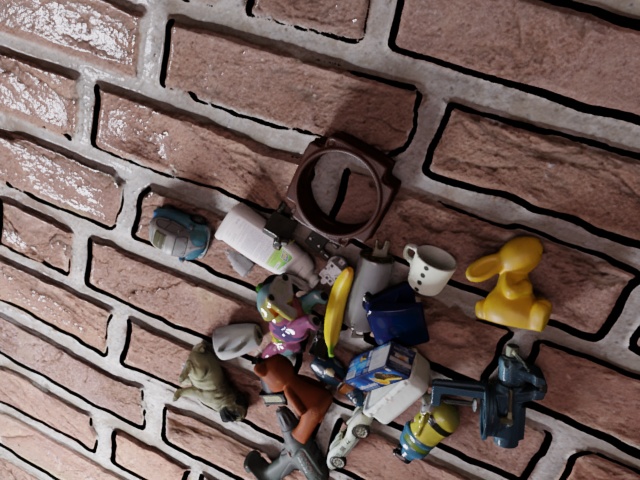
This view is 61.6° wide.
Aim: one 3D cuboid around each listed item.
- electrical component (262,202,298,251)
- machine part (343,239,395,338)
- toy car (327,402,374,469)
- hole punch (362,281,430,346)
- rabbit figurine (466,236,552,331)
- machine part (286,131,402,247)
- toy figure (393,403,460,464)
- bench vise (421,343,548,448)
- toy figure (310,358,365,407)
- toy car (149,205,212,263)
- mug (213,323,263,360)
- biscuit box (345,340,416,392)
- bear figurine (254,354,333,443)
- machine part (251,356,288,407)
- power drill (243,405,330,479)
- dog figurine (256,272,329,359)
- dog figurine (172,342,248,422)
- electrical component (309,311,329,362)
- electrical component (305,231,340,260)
[{"bbox_3d":[-0.078,-0.029,1.164,0.078,0.102,0.045,36,156,0],"label":"electrical component"},{"bbox_3d":[0.102,0.107,1.146,0.079,0.079,0.243,20,114,14],"label":"machine part"},{"bbox_3d":[0.072,0.466,1.282,0.056,0.073,0.201,32,116,5],"label":"toy car"},{"bbox_3d":[0.159,0.163,1.100,0.116,0.092,0.142,-23,126,-4],"label":"hole punch"},{"bbox_3d":[0.368,0.074,1.028,0.163,0.122,0.173,13,98,27],"label":"rabbit figurine"},{"bbox_3d":[0.046,-0.102,1.094,0.201,0.087,0.200,31,116,8],"label":"machine part"},{"bbox_3d":[0.239,0.426,1.201,0.089,0.082,0.180,28,111,-1],"label":"toy figure"},{"bbox_3d":[0.332,0.314,1.102,0.241,0.129,0.223,3,112,12],"label":"bench vise"},{"bbox_3d":[0.046,0.325,1.251,0.154,0.064,0.057,38,108,7],"label":"toy figure"},{"bbox_3d":[-0.346,-0.014,1.270,0.162,0.103,0.109,27,114,9],"label":"toy car"},{"bbox_3d":[-0.199,0.243,1.301,0.107,0.109,0.080,-18,97,13],"label":"mug"},{"bbox_3d":[0.124,0.274,1.150,0.063,0.059,0.202,27,150,-10],"label":"biscuit box"},{"bbox_3d":[-0.071,0.361,1.279,0.196,0.120,0.131,30,119,11],"label":"bear figurine"},{"bbox_3d":[-0.130,0.356,1.347,0.084,0.039,0.138,-13,104,33],"label":"machine part"},{"bbox_3d":[-0.097,0.546,1.380,0.207,0.086,0.232,-35,96,20],"label":"power drill"},{"bbox_3d":[-0.090,0.183,1.209,0.191,0.108,0.219,28,134,-17],"label":"dog figurine"},{"bbox_3d":[-0.259,0.366,1.378,0.191,0.121,0.172,20,118,-1],"label":"dog figurine"},{"bbox_3d":[0.016,0.210,1.215,0.048,0.075,0.119,24,79,2],"label":"electrical component"},{"bbox_3d":[-0.002,-0.004,1.182,0.094,0.021,0.063,43,118,3],"label":"electrical component"}]
